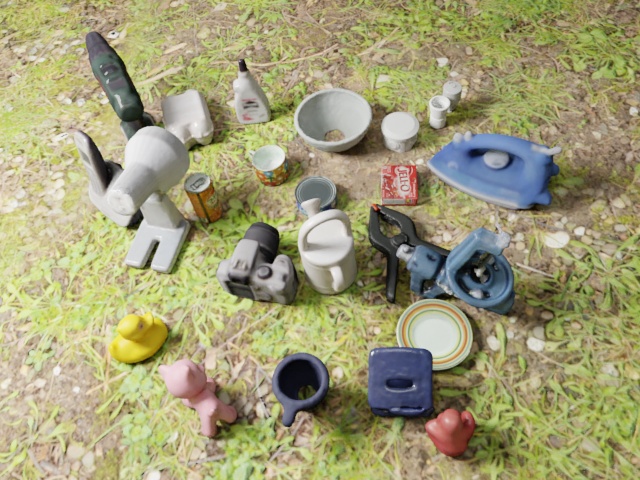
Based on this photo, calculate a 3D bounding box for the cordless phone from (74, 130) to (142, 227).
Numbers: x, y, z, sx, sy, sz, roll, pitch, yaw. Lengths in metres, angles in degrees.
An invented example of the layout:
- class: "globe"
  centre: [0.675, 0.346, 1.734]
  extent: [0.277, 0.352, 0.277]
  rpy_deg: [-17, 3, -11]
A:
- class: "cordless phone"
  centre: [-0.425, -0.124, 1.147]
  extent: [0.147, 0.185, 0.094]
  rpy_deg: [32, 66, 23]

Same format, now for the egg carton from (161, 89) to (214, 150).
- class: "egg carton"
  centre: [-0.301, -0.274, 1.299]
  extent: [0.107, 0.069, 0.150]
  rpy_deg: [-19, 58, -6]

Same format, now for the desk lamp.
- class: "desk lamp"
  centre: [-0.320, -0.077, 1.090]
  extent: [0.117, 0.214, 0.203]
  rpy_deg: [8, 59, 11]

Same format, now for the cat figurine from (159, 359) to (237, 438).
- class: "cat figurine"
  centre: [-0.201, 0.246, 0.930]
  extent: [0.067, 0.118, 0.127]
  rpy_deg: [-39, 62, -17]

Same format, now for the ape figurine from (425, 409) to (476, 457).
- class: "ape figurine"
  centre: [0.201, 0.288, 0.879]
  extent: [0.077, 0.092, 0.076]
  rpy_deg: [4, 58, 8]

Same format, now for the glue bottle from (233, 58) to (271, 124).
- class: "glue bottle"
  centre: [-0.157, -0.327, 1.256]
  extent: [0.078, 0.173, 0.037]
  rpy_deg: [-9, 57, 0]

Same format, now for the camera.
- class: "camera"
  centre: [-0.108, 0.034, 1.065]
  extent: [0.143, 0.101, 0.137]
  rpy_deg: [10, 59, 12]

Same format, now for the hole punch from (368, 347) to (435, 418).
- class: "hole punch"
  centre: [0.131, 0.230, 0.923]
  extent: [0.108, 0.091, 0.101]
  rpy_deg: [0, 58, 6]

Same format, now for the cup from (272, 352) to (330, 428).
- class: "cup"
  centre: [-0.030, 0.252, 0.923]
  extent: [0.091, 0.095, 0.118]
  rpy_deg: [11, 59, 13]

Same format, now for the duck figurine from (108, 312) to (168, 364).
- class: "duck figurine"
  centre: [-0.330, 0.166, 1.012]
  extent: [0.105, 0.086, 0.077]
  rpy_deg: [-32, 60, -14]

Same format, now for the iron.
- class: "iron"
  centre: [0.337, -0.159, 1.120]
  extent: [0.257, 0.141, 0.119]
  rpy_deg: [16, 61, 15]

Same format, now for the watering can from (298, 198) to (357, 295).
- class: "watering can"
  centre: [0.007, 0.004, 1.017]
  extent: [0.101, 0.194, 0.172]
  rpy_deg: [-37, 61, -16]

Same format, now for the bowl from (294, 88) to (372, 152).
- class: "bowl"
  centre: [0.031, -0.247, 1.246]
  extent: [0.167, 0.075, 0.167]
  rpy_deg: [-2, 57, 4]

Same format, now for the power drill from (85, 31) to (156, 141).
- class: "power drill"
  centre: [-0.433, -0.315, 1.255]
  extent: [0.076, 0.209, 0.229]
  rpy_deg: [-28, 59, -12]

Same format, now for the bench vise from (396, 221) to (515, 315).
- class: "bench vise"
  centre: [0.231, 0.046, 0.953]
  extent: [0.207, 0.220, 0.121]
  rpy_deg: [2, 58, 7]
